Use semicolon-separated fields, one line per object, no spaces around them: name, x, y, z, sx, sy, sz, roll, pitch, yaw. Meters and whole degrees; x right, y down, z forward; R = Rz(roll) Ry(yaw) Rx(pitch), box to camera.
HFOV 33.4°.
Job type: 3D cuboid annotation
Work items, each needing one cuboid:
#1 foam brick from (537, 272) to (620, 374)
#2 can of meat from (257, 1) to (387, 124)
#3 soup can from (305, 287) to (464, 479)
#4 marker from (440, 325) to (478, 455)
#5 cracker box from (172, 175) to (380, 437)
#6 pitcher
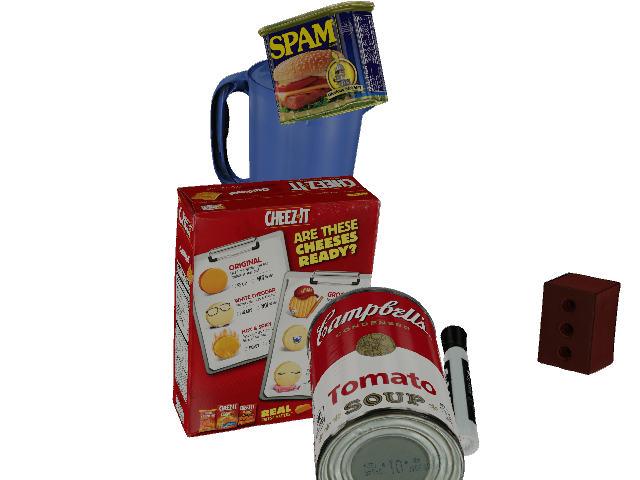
foam brick;0.231;0.074;0.956;0.053;0.078;0.051;12;18;38
can of meat;0.003;-0.149;0.910;0.102;0.084;0.057;-9;3;35
soup can;0.028;0.077;0.511;0.068;0.068;0.102;0;29;-3
marker;0.093;0.097;0.723;0.020;0.020;0.121;0;32;4
cracker box;-0.043;0.056;0.933;0.164;0.214;0.072;-5;26;-21
pitcher;-0.033;-0.081;1.218;0.144;0.243;0.149;-20;37;-40
